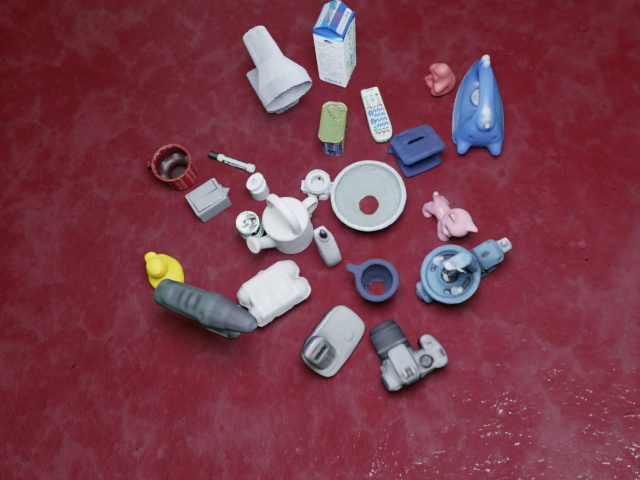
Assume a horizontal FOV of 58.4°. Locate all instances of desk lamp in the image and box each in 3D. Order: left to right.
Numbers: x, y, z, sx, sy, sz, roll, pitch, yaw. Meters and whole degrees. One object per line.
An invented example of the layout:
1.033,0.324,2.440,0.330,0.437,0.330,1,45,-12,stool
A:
-0.106,-0.376,1.315,0.118,0.213,0.203,-30,74,-4,desk lamp

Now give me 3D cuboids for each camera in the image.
0.173,0.226,1.185,0.143,0.101,0.136,-28,74,-4,camera

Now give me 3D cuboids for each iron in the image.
0.369,-0.329,1.305,0.118,0.141,0.258,3,75,5,iron

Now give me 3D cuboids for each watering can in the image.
-0.077,-0.034,1.228,0.100,0.194,0.173,26,78,11,watering can

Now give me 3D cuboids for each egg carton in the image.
-0.101,0.114,1.253,0.150,0.069,0.107,-34,75,-5,egg carton

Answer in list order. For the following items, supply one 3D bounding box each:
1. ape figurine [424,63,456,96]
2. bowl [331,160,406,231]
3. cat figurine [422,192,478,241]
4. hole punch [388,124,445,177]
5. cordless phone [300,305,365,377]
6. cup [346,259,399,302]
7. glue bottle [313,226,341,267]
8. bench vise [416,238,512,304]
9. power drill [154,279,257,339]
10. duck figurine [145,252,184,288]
0.285,-0.387,1.353,0.076,0.092,0.078,16,76,9,ape figurine
0.109,-0.090,1.292,0.167,0.075,0.167,-1,74,4,bowl
0.282,-0.051,1.246,0.067,0.118,0.127,-32,74,-4,cat figurine
0.219,-0.213,1.309,0.108,0.091,0.101,-24,74,-3,hole punch
0.022,0.199,1.160,0.094,0.185,0.148,32,79,12,cordless phone
0.109,0.089,1.231,0.117,0.095,0.092,24,78,11,cup
0.011,0.004,1.222,0.037,0.173,0.078,-31,74,-4,glue bottle
0.291,0.040,1.167,0.121,0.220,0.207,42,81,14,bench vise
-0.217,0.148,1.180,0.229,0.208,0.076,19,77,9,power drill
-0.353,0.070,1.275,0.077,0.086,0.104,-35,75,-6,duck figurine
